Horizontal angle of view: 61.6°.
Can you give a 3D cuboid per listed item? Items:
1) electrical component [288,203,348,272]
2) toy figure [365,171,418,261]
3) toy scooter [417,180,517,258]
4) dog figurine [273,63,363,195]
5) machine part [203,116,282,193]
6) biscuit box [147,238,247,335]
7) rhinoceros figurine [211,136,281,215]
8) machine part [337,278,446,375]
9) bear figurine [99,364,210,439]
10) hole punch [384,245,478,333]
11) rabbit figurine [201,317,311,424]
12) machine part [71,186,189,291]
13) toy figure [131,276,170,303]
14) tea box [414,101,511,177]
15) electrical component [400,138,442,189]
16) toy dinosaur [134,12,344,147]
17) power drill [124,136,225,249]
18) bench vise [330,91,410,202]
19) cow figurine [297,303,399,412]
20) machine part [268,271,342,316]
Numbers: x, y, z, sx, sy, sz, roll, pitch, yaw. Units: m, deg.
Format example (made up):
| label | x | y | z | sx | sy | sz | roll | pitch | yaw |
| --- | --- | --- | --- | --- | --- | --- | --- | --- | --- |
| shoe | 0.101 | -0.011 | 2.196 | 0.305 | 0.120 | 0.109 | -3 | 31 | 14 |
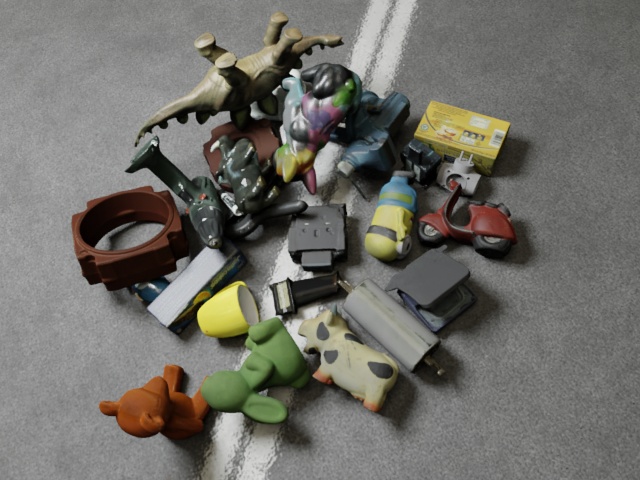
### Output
| label | x | y | z | sx | sy | sz | roll | pitch | yaw |
| --- | --- | --- | --- | --- | --- | --- | --- | --- | --- |
| electrical component | -0.002 | -0.003 | 1.046 | 0.115 | 0.058 | 0.134 | -4 | 63 | 9 |
| toy figure | 0.141 | -0.045 | 1.033 | 0.089 | 0.082 | 0.180 | 0 | 70 | 30 |
| toy scooter | 0.281 | -0.045 | 1.012 | 0.184 | 0.075 | 0.135 | 10 | 72 | 17 |
| dog figurine | -0.011 | -0.202 | 1.016 | 0.192 | 0.108 | 0.219 | -8 | 71 | 42 |
| machine part | -0.166 | -0.189 | 1.162 | 0.179 | 0.056 | 0.179 | -3 | 65 | 7 |
| biscuit box | -0.233 | 0.084 | 1.036 | 0.063 | 0.059 | 0.202 | 36 | 75 | 24 |
| rhinoceros figurine | -0.151 | -0.133 | 1.060 | 0.112 | 0.073 | 0.190 | -35 | 60 | 18 |
| machine part | 0.124 | 0.148 | 0.943 | 0.243 | 0.079 | 0.079 | 40 | 76 | 23 |
| bear figurine | -0.257 | 0.260 | 0.879 | 0.120 | 0.195 | 0.132 | 12 | 66 | 17 |
| hole punch | 0.207 | 0.089 | 0.965 | 0.142 | 0.092 | 0.116 | -37 | 37 | -7 |
| rabbit figurine | -0.113 | 0.239 | 0.915 | 0.170 | 0.121 | 0.159 | -30 | 85 | -23 |
| machine part | -0.370 | -0.011 | 1.049 | 0.201 | 0.087 | 0.202 | -17 | 47 | -15 |
| toy figure | -0.358 | 0.072 | 1.064 | 0.155 | 0.057 | 0.064 | 29 | 46 | 22 |
| tea box | 0.287 | -0.207 | 1.096 | 0.170 | 0.068 | 0.098 | 23 | 69 | 19 |
| electrical component | 0.197 | -0.161 | 1.058 | 0.048 | 0.119 | 0.075 | -44 | 64 | -13 |
| toy dinosaur | -0.171 | -0.312 | 1.076 | 0.472 | 0.198 | 0.105 | -20 | 60 | -5 |
| power drill | -0.264 | -0.096 | 1.025 | 0.086 | 0.207 | 0.232 | -47 | 25 | 13 |
| bench vise | 0.069 | -0.221 | 1.114 | 0.241 | 0.128 | 0.223 | 22 | 78 | 39 |
| cow figurine | 0.045 | 0.195 | 0.928 | 0.195 | 0.085 | 0.127 | 27 | 77 | 22 |
| machine part | -0.025 | 0.095 | 1.013 | 0.139 | 0.039 | 0.084 | -18 | 55 | 1 |
